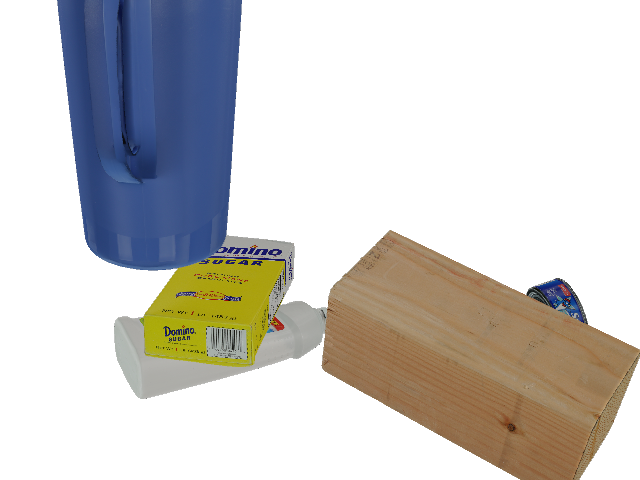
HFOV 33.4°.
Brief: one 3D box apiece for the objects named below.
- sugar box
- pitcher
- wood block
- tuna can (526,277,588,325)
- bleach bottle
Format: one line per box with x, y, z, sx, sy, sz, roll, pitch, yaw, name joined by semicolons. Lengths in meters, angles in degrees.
-0.084;0.047;0.937;0.093;0.048;0.176;6;26;8;sugar box
-0.123;-0.101;0.760;0.149;0.243;0.145;-16;31;-35;pitcher
0.112;0.088;0.783;0.206;0.091;0.090;27;46;22;wood block
0.257;0.086;1.166;0.033;0.086;0.086;-17;3;-10;tuna can
-0.102;0.110;1.226;0.250;0.068;0.103;-11;33;-24;bleach bottle
